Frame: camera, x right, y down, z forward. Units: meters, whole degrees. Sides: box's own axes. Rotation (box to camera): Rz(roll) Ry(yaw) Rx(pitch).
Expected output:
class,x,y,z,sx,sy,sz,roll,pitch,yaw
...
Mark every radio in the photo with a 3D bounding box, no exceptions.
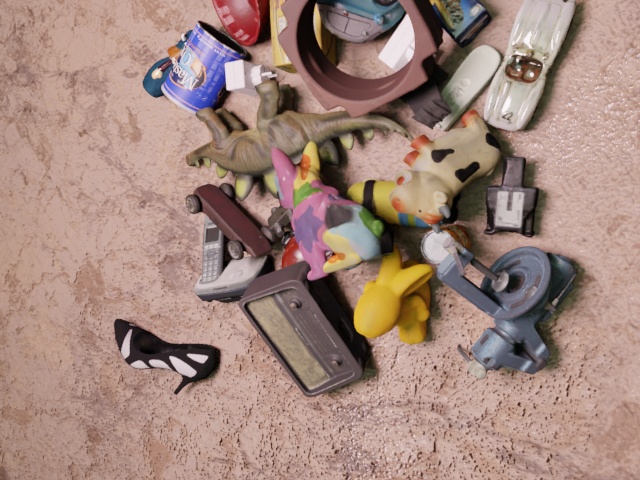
class,x,y,z,sx,sy,sz,roll,pitch,yaw
radio,-0.022,0.154,0.928,0.131,0.073,0.229,-25,110,25

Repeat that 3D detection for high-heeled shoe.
class,x,y,z,sx,sy,sz,roll,pitch,yaw
high-heeled shoe,-0.330,0.213,1.130,0.249,0.086,0.145,40,107,13

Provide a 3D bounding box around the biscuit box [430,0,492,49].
class,x,y,z,sx,sy,sz,roll,pitch,yaw
biscuit box,0.169,-0.389,0.822,0.063,0.059,0.203,-45,76,23

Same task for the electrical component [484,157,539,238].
class,x,y,z,sx,sy,sz,roll,pitch,yaw
electrical component,0.288,-0.064,0.808,0.075,0.048,0.119,2,97,26

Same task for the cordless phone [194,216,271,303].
class,x,y,z,sx,sy,sz,roll,pitch,yaw
cordless phone,-0.167,0.025,1.034,0.147,0.088,0.184,-12,72,27

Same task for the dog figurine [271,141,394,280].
class,x,y,z,sx,sy,sz,roll,pitch,yaw
dog figurine,0.007,-0.056,0.823,0.191,0.108,0.219,-28,82,57

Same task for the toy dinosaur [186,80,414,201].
class,x,y,z,sx,sy,sz,roll,pitch,yaw
toy dinosaur,-0.068,-0.174,0.946,0.472,0.105,0.198,-11,100,33

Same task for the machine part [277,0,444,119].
class,x,y,z,sx,sy,sz,roll,pitch,yaw
machine part,0.059,-0.296,0.775,0.201,0.087,0.201,-21,120,34

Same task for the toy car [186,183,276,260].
class,x,y,z,sx,sy,sz,roll,pitch,yaw
toy car,-0.167,-0.033,1.002,0.202,0.089,0.053,44,136,23

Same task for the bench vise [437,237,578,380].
class,x,y,z,sx,sy,sz,roll,pitch,yaw
bench vise,0.250,0.085,0.777,0.240,0.129,0.223,35,106,-21

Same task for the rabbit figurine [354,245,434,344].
class,x,y,z,sx,sy,sz,roll,pitch,yaw
rabbit figurine,0.117,0.097,0.843,0.122,0.173,0.162,33,113,23

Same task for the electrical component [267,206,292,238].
class,x,y,z,sx,sy,sz,roll,pitch,yaw
electrical component,-0.067,-0.044,0.972,0.021,0.094,0.063,35,107,-28

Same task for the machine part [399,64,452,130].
class,x,y,z,sx,sy,sz,roll,pitch,yaw
machine part,0.160,-0.222,0.820,0.084,0.139,0.039,-26,128,22

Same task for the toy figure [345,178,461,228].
class,x,y,z,sx,sy,sz,roll,pitch,yaw
toy figure,0.128,-0.060,0.864,0.180,0.089,0.082,9,93,28

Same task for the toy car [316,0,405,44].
class,x,y,z,sx,sy,sz,roll,pitch,yaw
toy car,0.054,-0.361,0.837,0.162,0.109,0.102,15,110,-6

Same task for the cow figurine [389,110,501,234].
class,x,y,z,sx,sy,sz,roll,pitch,yaw
cow figurine,0.182,-0.094,0.782,0.195,0.085,0.127,-29,71,-19

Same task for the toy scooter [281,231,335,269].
class,x,y,z,sx,sy,sz,roll,pitch,yaw
toy scooter,-0.002,-0.003,0.943,0.184,0.075,0.135,-24,86,24

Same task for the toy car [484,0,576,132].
class,x,y,z,sx,sy,sz,roll,pitch,yaw
toy car,0.300,-0.257,0.775,0.074,0.056,0.201,24,106,22

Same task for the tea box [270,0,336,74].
class,x,y,z,sx,sy,sz,roll,pitch,yaw
tea box,-0.029,-0.380,0.916,0.098,0.068,0.169,2,95,24

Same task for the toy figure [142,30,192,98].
class,x,y,z,sx,sy,sz,roll,pitch,yaw
toy figure,-0.283,-0.343,1.050,0.154,0.064,0.057,-37,121,22
